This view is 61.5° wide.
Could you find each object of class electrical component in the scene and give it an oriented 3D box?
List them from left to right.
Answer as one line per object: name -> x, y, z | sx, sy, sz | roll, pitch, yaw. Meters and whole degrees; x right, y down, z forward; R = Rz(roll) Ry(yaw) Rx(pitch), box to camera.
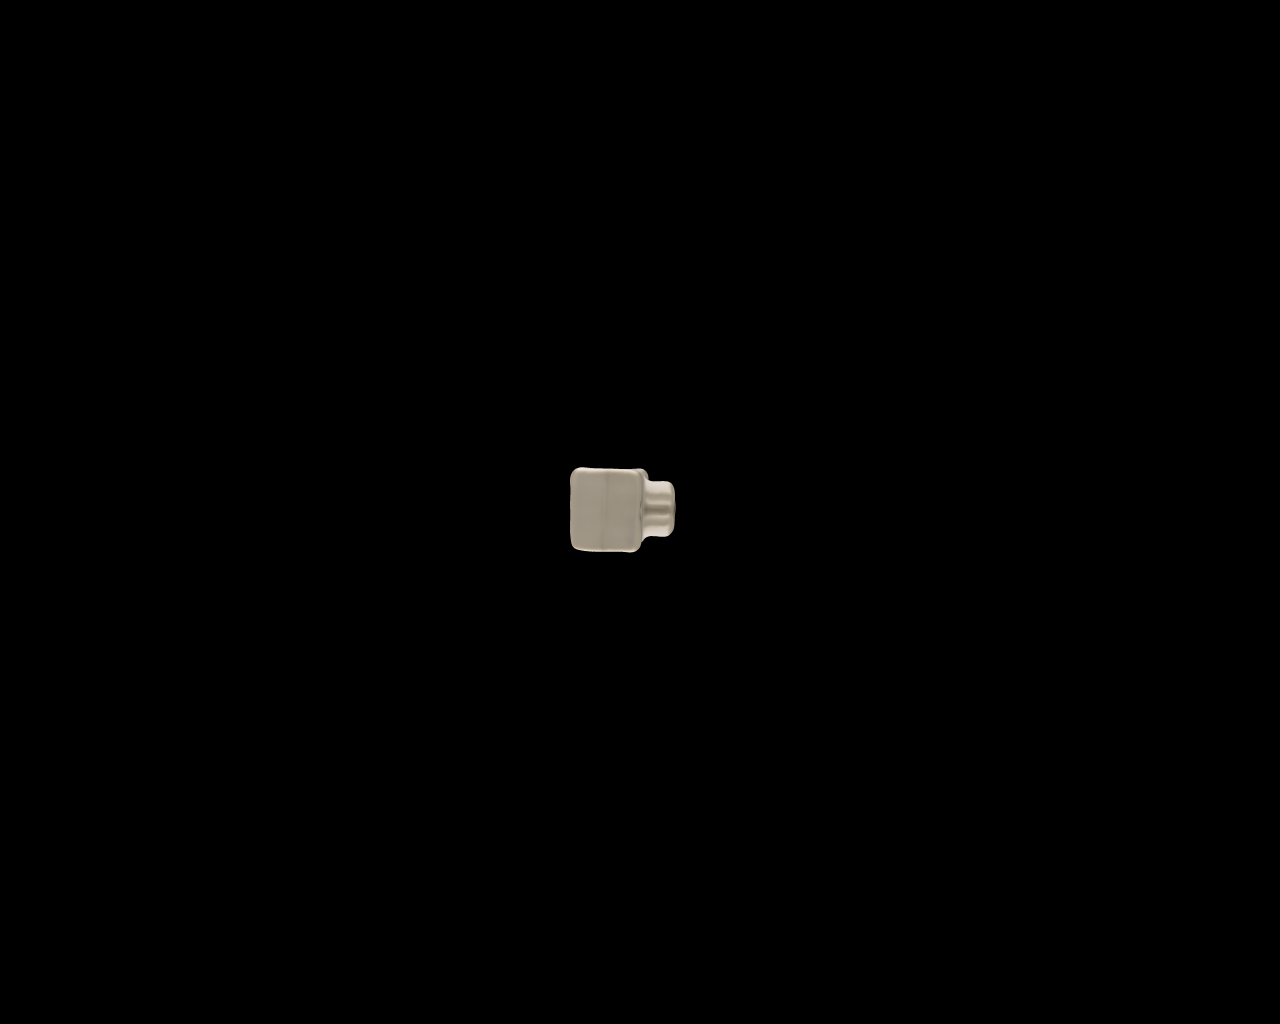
electrical component -> 0.001, -0.003, 0.650 | 0.076, 0.047, 0.083 | 0, 2, 4
